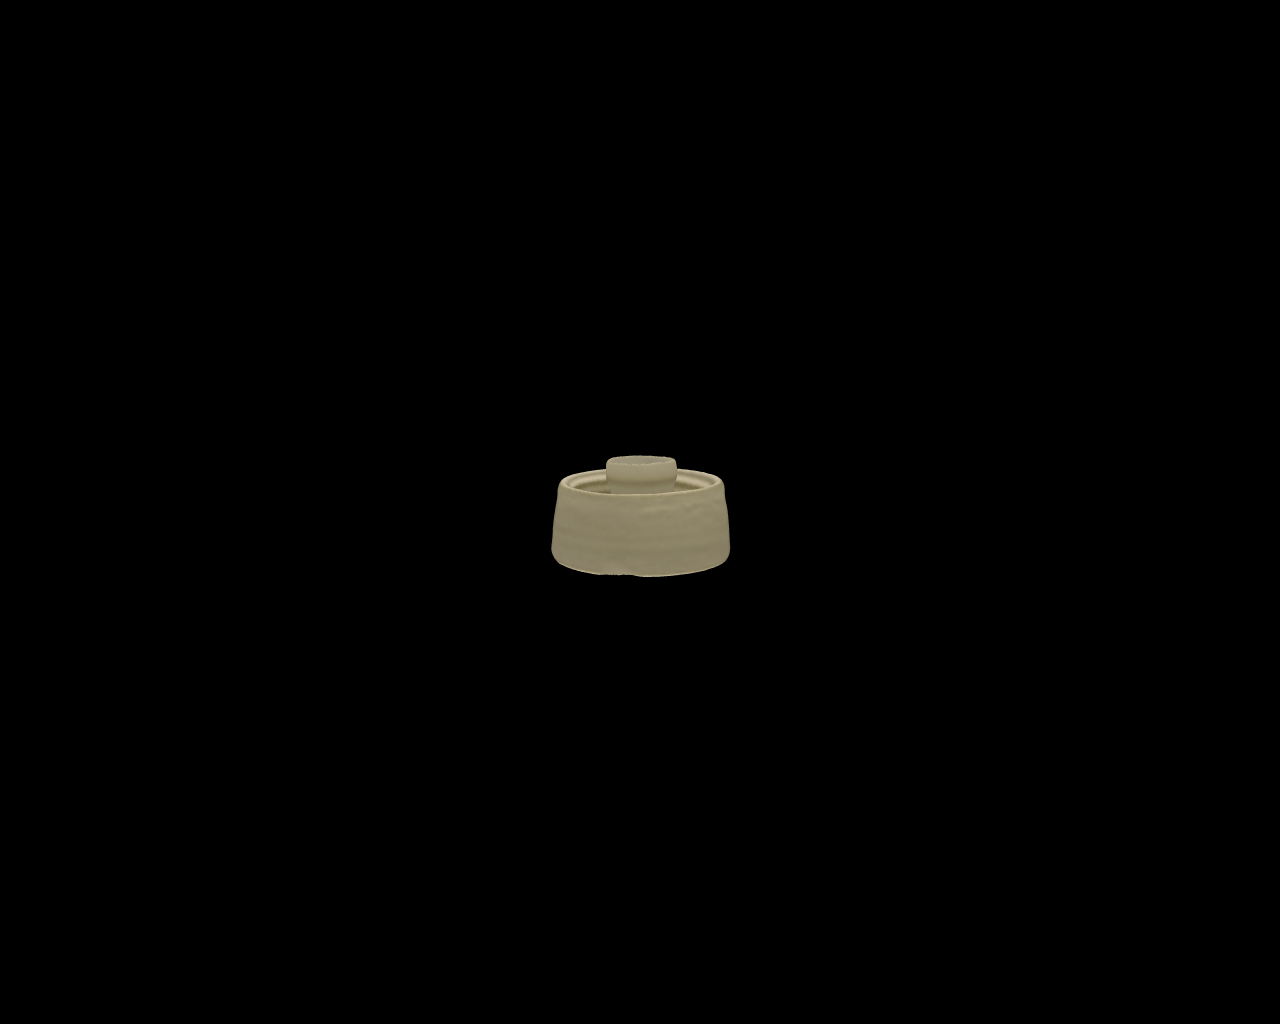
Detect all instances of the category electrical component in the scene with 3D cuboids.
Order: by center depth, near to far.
[{"bbox_3d":[0.001,-0.003,0.650,0.108,0.060,0.108,0,11,0],"label":"electrical component"}]
